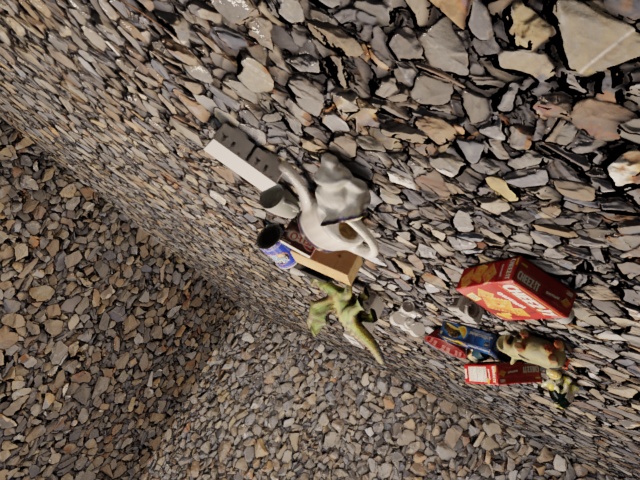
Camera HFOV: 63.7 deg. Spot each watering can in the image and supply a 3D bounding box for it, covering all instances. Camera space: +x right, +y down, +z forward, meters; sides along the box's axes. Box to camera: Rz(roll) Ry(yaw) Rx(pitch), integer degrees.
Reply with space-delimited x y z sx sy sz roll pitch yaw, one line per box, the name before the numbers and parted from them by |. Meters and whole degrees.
watering can | 0.004 -0.067 1.333 0.346 0.105 0.222 41 158 -11

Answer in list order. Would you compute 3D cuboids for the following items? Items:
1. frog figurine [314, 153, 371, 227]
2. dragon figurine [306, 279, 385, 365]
frog figurine | 0.042 -0.122 1.160 0.137 0.124 0.158 0 110 55
dragon figurine | 0.068 0.277 1.864 0.241 0.418 0.121 -24 154 19
